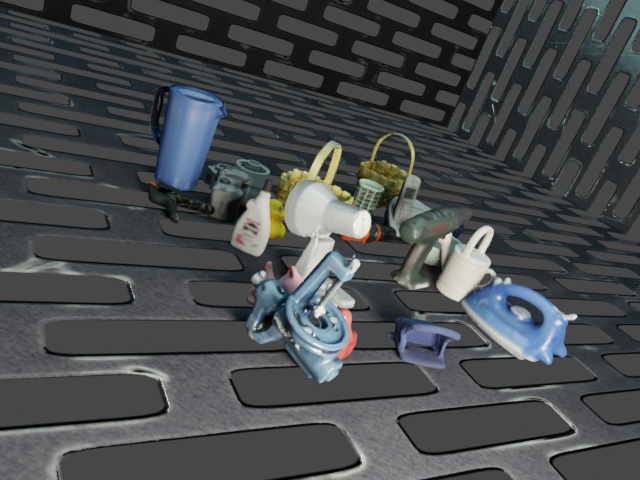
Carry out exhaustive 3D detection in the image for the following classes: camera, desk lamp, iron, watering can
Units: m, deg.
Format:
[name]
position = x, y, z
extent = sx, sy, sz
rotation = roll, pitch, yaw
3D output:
[camera]
position = -0.195, -0.110, 1.398
extent = 0.137, 0.101, 0.143
rotation = 16, 23, -12
[desk lamp]
position = 0.011, 0.004, 1.178
extent = 0.202, 0.213, 0.118
rotation = 37, 27, 33
[iron]
position = 0.448, 0.163, 1.303
extent = 0.119, 0.141, 0.257
rotation = -5, 34, -47
[watering can]
position = 0.364, 0.046, 1.422
extent = 0.172, 0.194, 0.101
rotation = 28, 23, 15

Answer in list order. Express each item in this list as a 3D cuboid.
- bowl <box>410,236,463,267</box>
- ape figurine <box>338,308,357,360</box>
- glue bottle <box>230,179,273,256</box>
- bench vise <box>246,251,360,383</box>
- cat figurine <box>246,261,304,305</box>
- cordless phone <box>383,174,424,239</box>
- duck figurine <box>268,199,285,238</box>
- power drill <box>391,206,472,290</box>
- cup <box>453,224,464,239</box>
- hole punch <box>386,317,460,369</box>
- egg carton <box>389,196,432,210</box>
[bowl]
position = 0.311, 0.027, 1.574
extent = 0.167, 0.075, 0.167
rotation = 18, 23, -8
[ape figurine]
position = 0.032, 0.160, 1.007
extent = 0.078, 0.092, 0.076
rotation = 22, 23, 2
[glue bottle]
position = -0.135, -0.053, 1.231
extent = 0.078, 0.173, 0.037
rotation = 22, 23, 3
[bench vise]
position = -0.031, 0.098, 0.924
extent = 0.207, 0.220, 0.122
rotation = 26, 23, 10
[cat figurine]
position = -0.066, 0.090, 1.044
extent = 0.067, 0.118, 0.127
rotation = -4, 33, -45
[cordless phone]
position = 0.272, -0.092, 1.661
extent = 0.148, 0.185, 0.094
rotation = 9, 26, -28
[duck figurine]
position = -0.124, -0.058, 1.366
extent = 0.105, 0.086, 0.077
rotation = 15, 23, -16
[power drill]
position = 0.261, 0.012, 1.388
extent = 0.230, 0.208, 0.075
rotation = -4, 33, -46
[cup]
position = 0.355, -0.018, 1.687
extent = 0.118, 0.095, 0.091
rotation = 8, 26, -29
[hole punch]
position = 0.199, 0.182, 1.106
extent = 0.109, 0.091, 0.101
rotation = 14, 24, -17
[egg carton]
position = 0.290, -0.084, 1.809
extent = 0.108, 0.069, 0.149
rotation = -3, 33, -45
